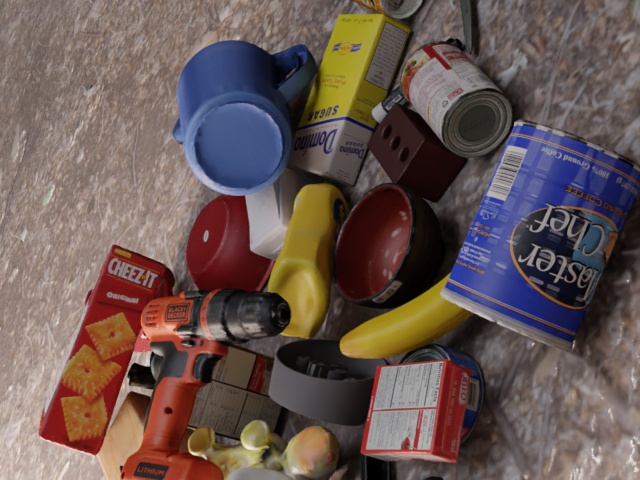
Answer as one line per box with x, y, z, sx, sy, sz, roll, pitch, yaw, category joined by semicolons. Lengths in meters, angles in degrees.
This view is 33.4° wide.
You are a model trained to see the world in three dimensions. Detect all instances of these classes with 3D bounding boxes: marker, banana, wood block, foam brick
0.096;-0.157;1.052;0.121;0.020;0.020;-41;40;37;marker
0.103;0.039;0.870;0.198;0.037;0.070;-45;42;1;banana
-0.154;0.256;1.118;0.090;0.090;0.206;-62;31;10;wood block
0.088;-0.081;0.987;0.053;0.051;0.078;-56;33;19;foam brick

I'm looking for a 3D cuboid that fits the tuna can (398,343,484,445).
0.092;0.128;0.870;0.086;0.033;0.086;-34;45;43;tuna can

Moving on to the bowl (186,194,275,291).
-0.109;0.003;1.235;0.162;0.055;0.162;-36;44;43;bowl

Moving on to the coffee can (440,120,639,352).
0.162;-0.003;0.777;0.103;0.102;0.140;26;94;59;coffee can

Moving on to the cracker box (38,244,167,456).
-0.241;0.123;1.180;0.164;0.072;0.213;155;136;-75;cracker box

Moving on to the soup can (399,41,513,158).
0.120;-0.126;0.950;0.069;0.068;0.102;-56;34;20;soup can

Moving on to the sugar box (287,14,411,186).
0.027;-0.150;1.129;0.093;0.048;0.176;18;86;59;sugar box

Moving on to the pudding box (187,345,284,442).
-0.089;0.150;1.059;0.039;0.113;0.090;5;76;67;pudding box

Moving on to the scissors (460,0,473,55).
0.130;-0.259;1.065;0.096;0.016;0.201;-18;57;54;scissors

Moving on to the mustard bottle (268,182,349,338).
-0.006;0.001;1.042;0.191;0.058;0.096;-76;-11;-53;mustard bottle

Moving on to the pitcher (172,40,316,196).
-0.083;-0.138;1.154;0.243;0.145;0.149;-107;29;-69;pitcher

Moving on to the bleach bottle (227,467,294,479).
-0.081;0.314;0.953;0.102;0.068;0.251;-89;16;-46;bleach bottle

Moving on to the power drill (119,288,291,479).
-0.106;0.135;0.959;0.185;0.057;0.187;-7;65;46;power drill

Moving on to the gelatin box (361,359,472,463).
0.075;0.134;0.830;0.089;0.030;0.073;-15;58;53;gelatin box

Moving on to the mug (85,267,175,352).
-0.232;0.084;1.323;0.093;0.117;0.081;119;147;-41;mug

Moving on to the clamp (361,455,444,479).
0.053;0.251;0.846;0.120;0.039;0.171;161;120;-71;clamp
